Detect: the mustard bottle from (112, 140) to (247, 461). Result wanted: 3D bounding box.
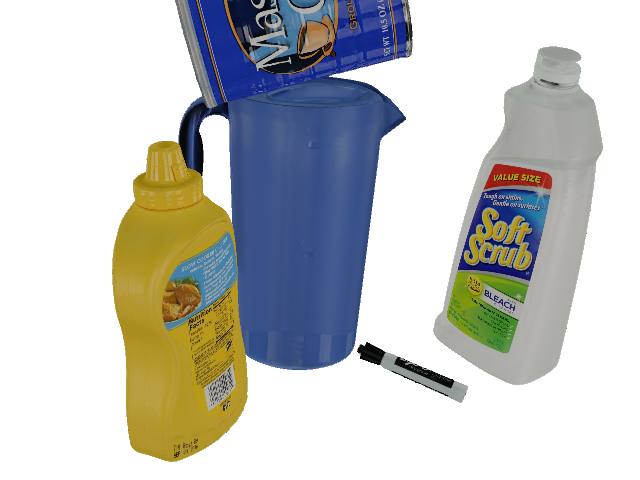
[{"bbox_3d":[-0.087,0.032,0.655,0.058,0.192,0.096,11,27,27],"label":"mustard bottle"}]

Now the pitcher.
[{"bbox_3d":[-0.028,-0.018,0.918,0.149,0.243,0.144,20,25,39],"label":"pitcher"}]

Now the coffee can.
[{"bbox_3d":[-0.020,-0.154,0.704,0.140,0.103,0.103,-14,0,-1],"label":"coffee can"}]

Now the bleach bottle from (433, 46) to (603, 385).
[{"bbox_3d":[0.147,-0.021,0.782,0.067,0.251,0.103,-21,39,-36],"label":"bleach bottle"}]

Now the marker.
[{"bbox_3d":[0.095,0.136,1.113,0.121,0.020,0.020,23,5,11],"label":"marker"}]
